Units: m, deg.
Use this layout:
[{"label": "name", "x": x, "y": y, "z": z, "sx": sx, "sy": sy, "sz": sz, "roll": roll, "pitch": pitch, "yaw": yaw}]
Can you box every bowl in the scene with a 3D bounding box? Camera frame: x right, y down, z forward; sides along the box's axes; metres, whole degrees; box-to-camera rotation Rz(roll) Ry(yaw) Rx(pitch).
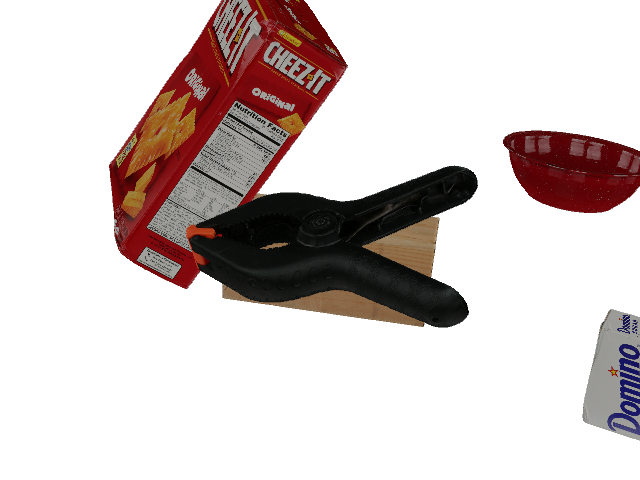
[{"label": "bowl", "x": 0.271, "y": -0.070, "z": 1.139, "sx": 0.162, "sy": 0.055, "sz": 0.162, "roll": 6, "pitch": 21, "yaw": -2}]

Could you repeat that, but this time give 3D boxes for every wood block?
[{"label": "wood block", "x": 0.011, "y": 0.018, "z": 1.090, "sx": 0.206, "sy": 0.091, "sz": 0.090, "roll": 8, "pitch": 22, "yaw": 6}]

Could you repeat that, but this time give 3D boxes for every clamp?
[{"label": "clamp", "x": 0.008, "y": 0.009, "z": 0.599, "sx": 0.171, "sy": 0.039, "sz": 0.120, "roll": -9, "pitch": 34, "yaw": 8}]

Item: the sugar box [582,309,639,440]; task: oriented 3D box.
[{"label": "sugar box", "x": 0.301, "y": 0.124, "z": 0.837, "sx": 0.176, "sy": 0.093, "sz": 0.048, "roll": 14, "pitch": 27, "yaw": 21}]

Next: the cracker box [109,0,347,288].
[{"label": "cracker box", "x": -0.083, "y": -0.094, "z": 0.835, "sx": 0.072, "sy": 0.214, "sz": 0.164, "roll": 29, "pitch": 19, "yaw": -25}]
